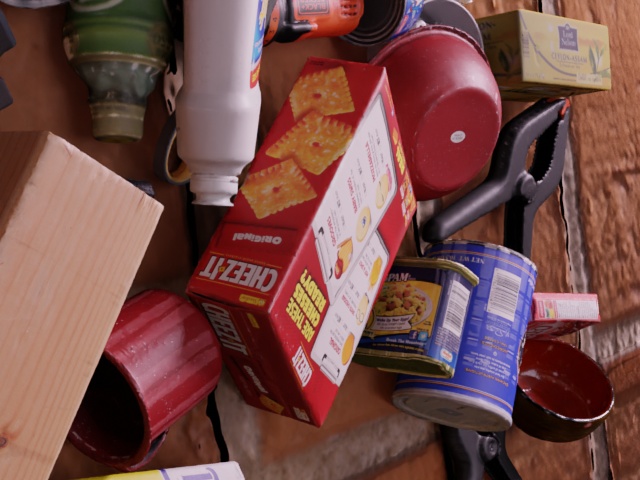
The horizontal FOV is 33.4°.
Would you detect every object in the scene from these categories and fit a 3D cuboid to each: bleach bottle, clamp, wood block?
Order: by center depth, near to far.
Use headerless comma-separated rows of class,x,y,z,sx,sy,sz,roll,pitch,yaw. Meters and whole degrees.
wood block,-0.180,0.052,0.584,0.090,0.090,0.206,36,67,-41
bleach bottle,-0.062,-0.148,0.692,0.102,0.068,0.251,-107,-160,-87
clamp,0.154,0.196,0.990,0.120,0.039,0.171,0,87,-49
clamp,0.191,-0.041,1.029,0.164,0.036,0.210,46,69,-39

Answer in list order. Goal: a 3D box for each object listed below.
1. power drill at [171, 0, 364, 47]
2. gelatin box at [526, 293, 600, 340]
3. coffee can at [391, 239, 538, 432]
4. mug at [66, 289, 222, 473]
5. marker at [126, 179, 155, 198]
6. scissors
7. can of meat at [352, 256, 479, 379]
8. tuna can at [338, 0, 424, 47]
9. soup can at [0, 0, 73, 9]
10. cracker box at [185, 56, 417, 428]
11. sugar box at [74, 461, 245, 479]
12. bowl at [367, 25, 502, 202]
power drill,-0.051,-0.237,0.790,0.184,0.057,0.188,-14,99,-45
gelatin box,0.205,0.073,0.999,0.073,0.089,0.030,3,73,-22
coffee can,0.125,0.083,0.921,0.102,0.103,0.140,32,64,-41
mug,-0.115,0.093,0.674,0.081,0.093,0.117,-35,131,-48
marker,-0.156,-0.036,0.684,0.120,0.020,0.020,7,82,-47
scissors,-0.047,-0.117,0.766,0.201,0.016,0.096,-56,140,-8
can of meat,0.069,0.062,0.861,0.057,0.102,0.084,37,63,-50
tuna can,0.042,-0.202,0.865,0.033,0.086,0.086,-29,108,-47
soup can,-0.171,-0.198,0.627,0.068,0.069,0.102,-7,75,-48
cracker box,-0.005,0.001,0.773,0.213,0.072,0.164,-64,154,-29
sugar box,-0.118,0.191,0.653,0.175,0.048,0.093,1,64,-38
bowl,0.097,-0.093,0.885,0.161,0.055,0.162,-18,125,-28
